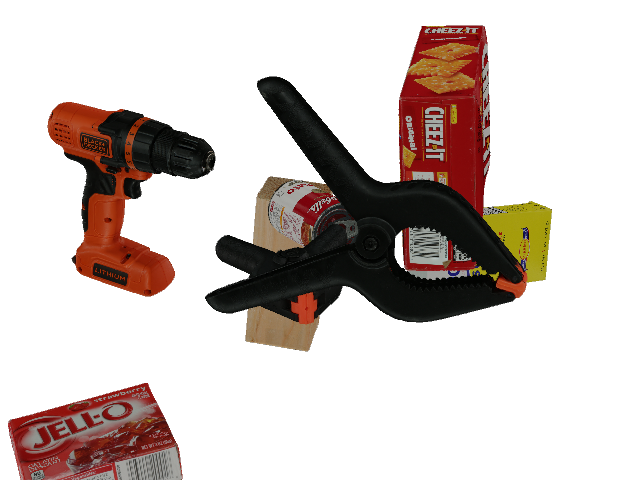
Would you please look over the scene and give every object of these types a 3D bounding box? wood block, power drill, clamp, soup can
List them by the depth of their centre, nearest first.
[{"bbox_3d":[0.033,-0.012,0.692,0.210,0.165,0.036,11,17,11],"label":"clamp"},{"bbox_3d":[-0.035,0.025,0.916,0.120,0.039,0.171,-9,18,3],"label":"clamp"},{"bbox_3d":[-0.187,-0.040,1.078,0.185,0.188,0.057,17,32,23],"label":"power drill"},{"bbox_3d":[-0.006,-0.023,1.199,0.068,0.068,0.102,0,18,-34],"label":"soup can"},{"bbox_3d":[-0.042,0.030,1.418,0.090,0.206,0.090,8,23,5],"label":"wood block"}]

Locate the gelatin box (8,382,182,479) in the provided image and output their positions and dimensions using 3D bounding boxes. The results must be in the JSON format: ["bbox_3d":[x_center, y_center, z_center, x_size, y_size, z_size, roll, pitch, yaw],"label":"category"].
[{"bbox_3d":[-0.134,0.123,0.631,0.089,0.030,0.073,-13,26,-18],"label":"gelatin box"}]

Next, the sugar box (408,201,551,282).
[{"bbox_3d":[0.189,0.009,1.259,0.175,0.093,0.048,-8,18,-29],"label":"sugar box"}]

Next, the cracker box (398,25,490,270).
[{"bbox_3d":[0.119,-0.092,0.986,0.072,0.164,0.213,1,27,11],"label":"cracker box"}]
